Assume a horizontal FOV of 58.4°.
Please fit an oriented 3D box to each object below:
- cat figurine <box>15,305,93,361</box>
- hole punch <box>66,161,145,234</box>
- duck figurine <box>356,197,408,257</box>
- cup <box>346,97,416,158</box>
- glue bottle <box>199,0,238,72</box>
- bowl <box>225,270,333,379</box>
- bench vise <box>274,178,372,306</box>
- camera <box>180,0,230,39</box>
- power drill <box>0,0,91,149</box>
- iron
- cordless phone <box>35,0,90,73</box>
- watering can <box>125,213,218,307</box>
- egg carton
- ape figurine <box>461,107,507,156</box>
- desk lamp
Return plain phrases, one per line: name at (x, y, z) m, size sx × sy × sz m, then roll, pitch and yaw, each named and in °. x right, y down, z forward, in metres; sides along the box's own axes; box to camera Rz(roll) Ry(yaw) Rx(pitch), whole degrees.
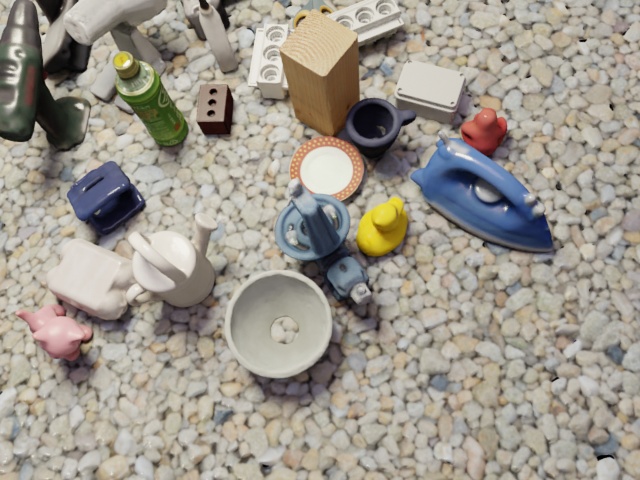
cat figurine at (-0.421, 0.144, 0.904) m, size 0.127 × 0.118 × 0.067 m, roll 28°, pitch 77°, yaw 12°
hole punch at (-0.377, -0.080, 0.984) m, size 0.109 × 0.091 × 0.101 m, roll -40°, pitch 74°, yaw -8°
duck figurine at (0.101, -0.026, 0.933) m, size 0.077 × 0.086 × 0.105 m, roll 38°, pitch 79°, yaw 15°
cup at (0.104, -0.185, 0.978) m, size 0.117 × 0.095 × 0.091 m, roll -14°, pitch 72°, yaw 0°
glue bottle at (-0.190, -0.378, 1.020) m, size 0.037 × 0.173 × 0.078 m, roll -22°, pitch 72°, yaw -2°
bowl at (-0.061, 0.135, 0.901) m, size 0.167 × 0.075 × 0.167 m, roll -1°, pitch 73°, yaw 4°
bench vise at (0.015, -0.006, 0.863) m, size 0.207 × 0.220 × 0.121 m, roll 35°, pitch 79°, yaw 14°
camera at (-0.207, -0.486, 1.093) m, size 0.137 × 0.101 × 0.143 m, roll -23°, pitch 72°, yaw -3°
power drill at (-0.482, -0.259, 0.987) m, size 0.075 × 0.208 × 0.229 m, roll 1°, pitch 73°, yaw 5°
iron at (0.275, -0.078, 0.907) m, size 0.258 × 0.141 × 0.119 m, roll 36°, pitch 79°, yaw 14°
cordless phone at (-0.500, -0.409, 1.048) m, size 0.094 × 0.185 × 0.147 m, roll -1°, pitch 72°, yaw 5°
watering can at (-0.232, 0.030, 0.884) m, size 0.100 × 0.194 × 0.173 m, roll 21°, pitch 75°, yaw 11°
egg carton at (-0.375, 0.065, 0.950) m, size 0.150 × 0.069 × 0.107 m, roll 21°, pitch 75°, yaw 11°
ape figurine at (0.279, -0.190, 0.968) m, size 0.077 × 0.092 × 0.076 m, roll 11°, pitch 74°, yaw 8°
desk lamp at (-0.349, -0.370, 1.009) m, size 0.117 × 0.213 × 0.203 m, roll 26°, pitch 76°, yaw 12°
